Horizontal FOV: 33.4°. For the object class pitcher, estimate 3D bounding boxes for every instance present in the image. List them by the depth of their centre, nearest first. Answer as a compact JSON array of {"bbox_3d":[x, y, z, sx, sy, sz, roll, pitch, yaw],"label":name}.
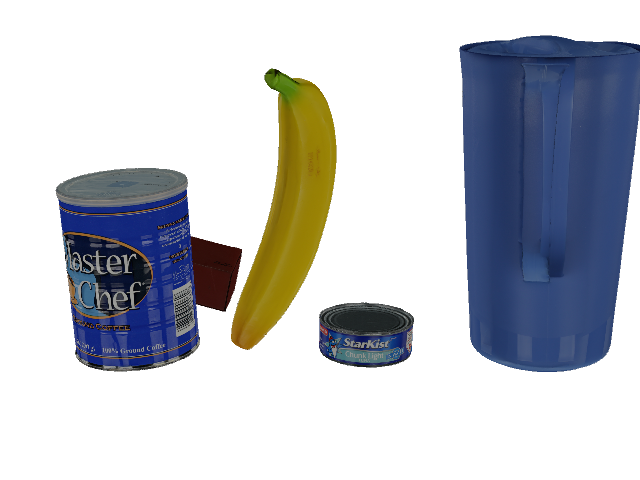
[{"bbox_3d":[0.166,-0.027,0.792,0.149,0.243,0.145,-10,18,-30],"label":"pitcher"}]

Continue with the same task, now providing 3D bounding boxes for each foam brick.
[{"bbox_3d":[-0.128,0.033,1.130,0.078,0.051,0.053,15,31,2],"label":"foam brick"}]

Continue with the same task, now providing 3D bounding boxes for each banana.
[{"bbox_3d":[-0.023,-0.023,0.678,0.069,0.198,0.037,-16,37,-37],"label":"banana"}]

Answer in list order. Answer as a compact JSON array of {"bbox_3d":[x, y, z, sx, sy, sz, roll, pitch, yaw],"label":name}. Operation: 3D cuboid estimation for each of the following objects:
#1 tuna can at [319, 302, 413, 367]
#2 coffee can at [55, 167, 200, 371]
[{"bbox_3d":[0.041,0.085,0.966,0.086,0.034,0.086,1,14,-1],"label":"tuna can"},{"bbox_3d":[-0.153,0.021,0.859,0.103,0.140,0.103,-3,16,1],"label":"coffee can"}]
